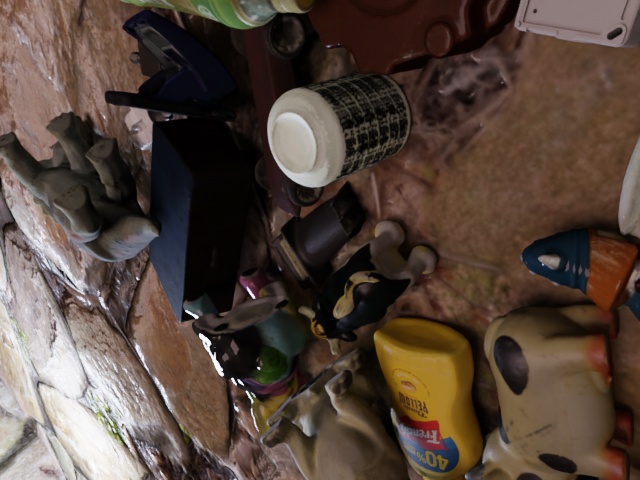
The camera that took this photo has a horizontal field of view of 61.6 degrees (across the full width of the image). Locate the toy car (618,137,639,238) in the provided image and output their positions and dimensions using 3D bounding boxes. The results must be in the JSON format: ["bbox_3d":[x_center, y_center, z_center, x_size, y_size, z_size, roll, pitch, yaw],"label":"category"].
[{"bbox_3d":[0.222,-0.081,0.280,0.074,0.056,0.201,27,129,32],"label":"toy car"}]

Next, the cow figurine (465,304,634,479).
[{"bbox_3d":[0.177,0.144,0.431,0.127,0.085,0.194,-1,114,38],"label":"cow figurine"}]

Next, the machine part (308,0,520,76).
[{"bbox_3d":[0.056,-0.204,0.374,0.180,0.056,0.179,23,126,36],"label":"machine part"}]

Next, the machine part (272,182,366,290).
[{"bbox_3d":[-0.001,-0.002,0.558,0.084,0.039,0.139,60,141,13],"label":"machine part"}]

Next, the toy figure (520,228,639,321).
[{"bbox_3d":[0.212,0.031,0.351,0.155,0.058,0.064,29,152,26],"label":"toy figure"}]

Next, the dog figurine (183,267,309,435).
[{"bbox_3d":[-0.057,0.150,0.626,0.192,0.108,0.219,29,145,61],"label":"dog figurine"}]

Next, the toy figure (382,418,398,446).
[{"bbox_3d":[0.048,0.281,0.629,0.082,0.089,0.179,34,135,37],"label":"toy figure"}]

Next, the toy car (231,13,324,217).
[{"bbox_3d":[-0.036,-0.122,0.511,0.089,0.053,0.201,25,130,53],"label":"toy car"}]

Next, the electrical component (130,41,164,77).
[{"bbox_3d":[-0.194,-0.223,0.631,0.094,0.021,0.063,26,128,33],"label":"electrical component"}]

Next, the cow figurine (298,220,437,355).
[{"bbox_3d":[0.030,0.061,0.517,0.068,0.098,0.167,44,136,8],"label":"cow figurine"}]

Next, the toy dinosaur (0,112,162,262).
[{"bbox_3d":[-0.290,-0.043,0.697,0.405,0.131,0.192,40,160,35],"label":"toy dinosaur"}]

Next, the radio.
[{"bbox_3d":[-0.151,-0.023,0.642,0.131,0.073,0.229,52,140,36],"label":"radio"}]

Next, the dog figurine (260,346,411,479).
[{"bbox_3d":[0.049,0.218,0.523,0.121,0.172,0.190,-40,87,14],"label":"dog figurine"}]

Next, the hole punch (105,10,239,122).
[{"bbox_3d":[-0.147,-0.169,0.542,0.142,0.116,0.092,22,103,57],"label":"hole punch"}]
